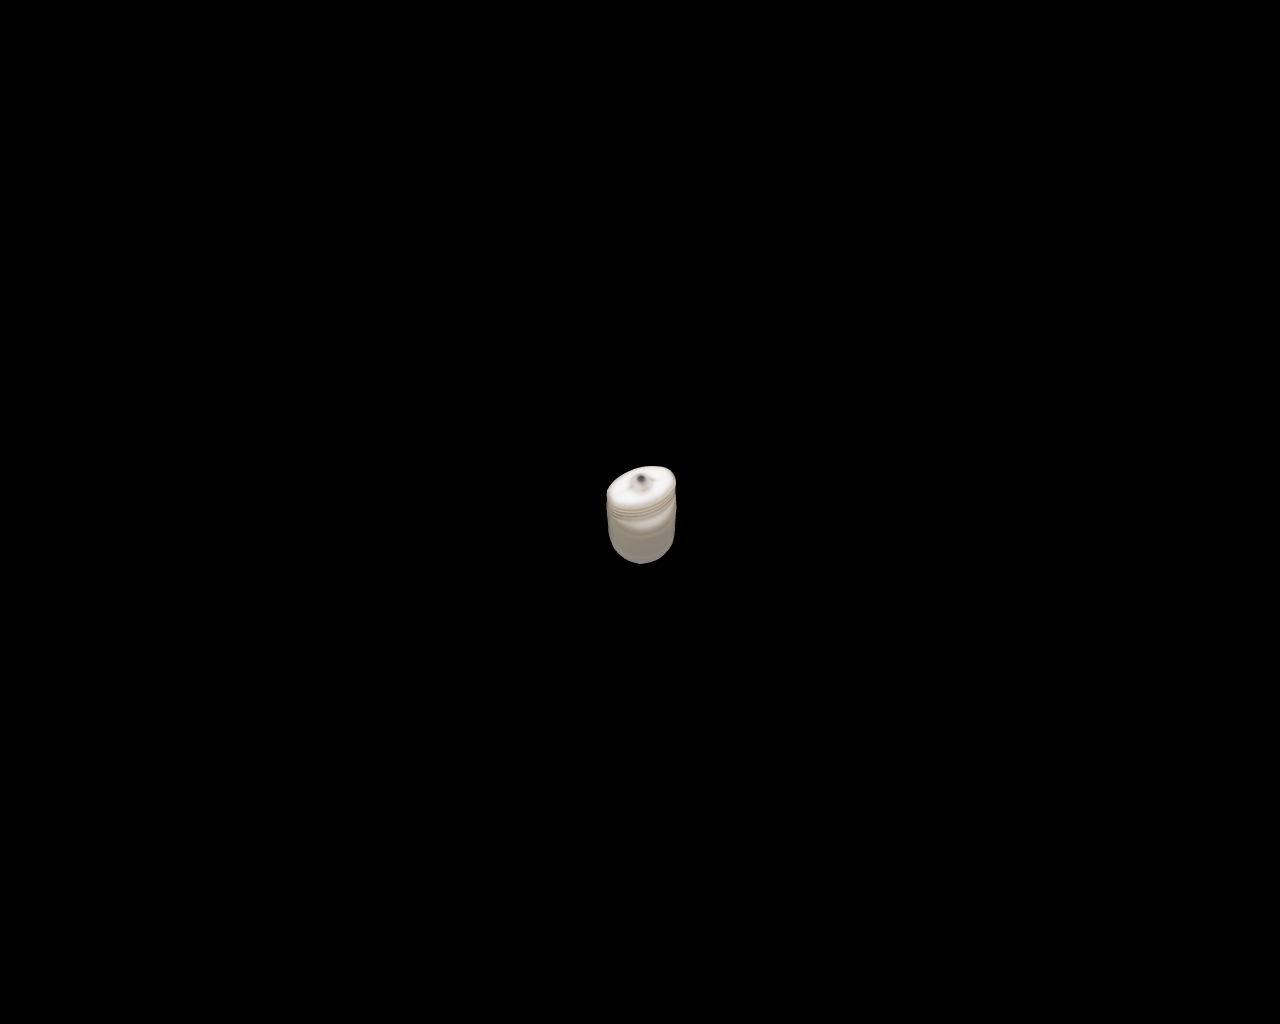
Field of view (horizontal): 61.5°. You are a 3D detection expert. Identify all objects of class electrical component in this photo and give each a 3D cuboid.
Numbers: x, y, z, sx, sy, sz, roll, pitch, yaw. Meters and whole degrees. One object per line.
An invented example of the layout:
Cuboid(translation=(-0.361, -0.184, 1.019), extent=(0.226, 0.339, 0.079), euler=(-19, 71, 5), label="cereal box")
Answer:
Cuboid(translation=(0.001, -0.003, 0.650), extent=(0.043, 0.043, 0.080), euler=(0, -25, 0), label="electrical component")
